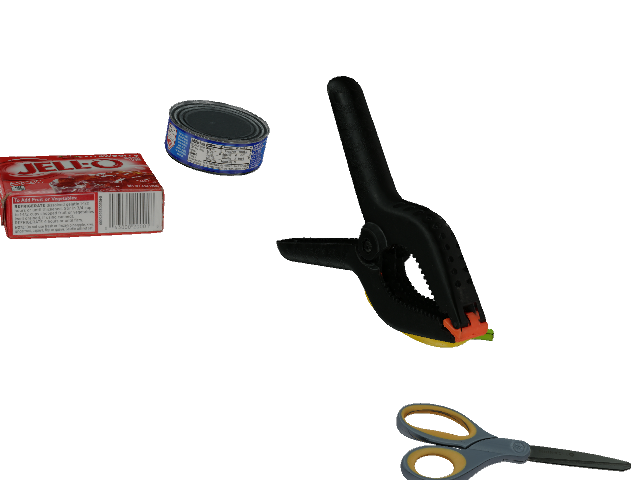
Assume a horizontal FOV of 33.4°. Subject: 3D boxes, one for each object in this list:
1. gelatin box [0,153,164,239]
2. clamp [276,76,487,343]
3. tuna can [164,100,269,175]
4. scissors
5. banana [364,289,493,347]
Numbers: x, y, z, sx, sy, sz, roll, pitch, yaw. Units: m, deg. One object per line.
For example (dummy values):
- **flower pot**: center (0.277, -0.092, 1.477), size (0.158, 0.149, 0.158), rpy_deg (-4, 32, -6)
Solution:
- **gelatin box**: center (-0.141, -0.028, 0.617), size (0.089, 0.030, 0.073), rpy_deg (-3, 21, -19)
- **clamp**: center (0.046, -0.009, 0.763), size (0.036, 0.165, 0.210), rpy_deg (-12, 38, -36)
- **tuna can**: center (-0.088, -0.087, 0.903), size (0.086, 0.034, 0.086), rpy_deg (11, 26, -6)
- **scissors**: center (0.156, 0.191, 0.906), size (0.202, 0.016, 0.096), rpy_deg (17, 42, 15)
- **banana**: center (0.094, 0.072, 1.139), size (0.069, 0.037, 0.198), rpy_deg (4, 18, -38)
